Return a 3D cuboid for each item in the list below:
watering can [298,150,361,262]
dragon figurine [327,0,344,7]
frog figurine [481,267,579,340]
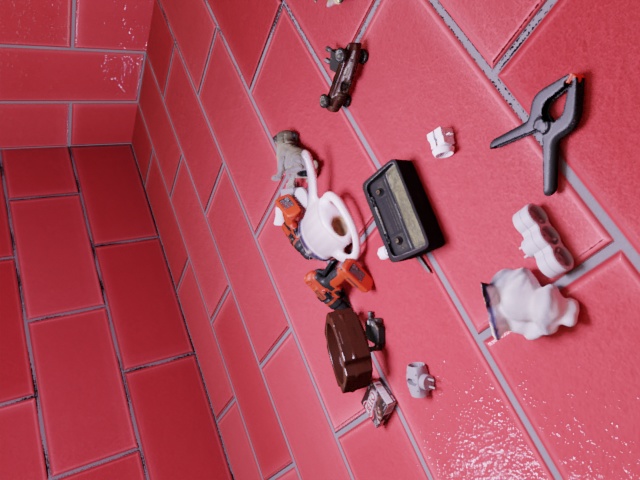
[{"bbox_3d":[0.005,-0.076,1.515,0.351,0.105,0.220,61,143,13],"label":"watering can"},{"bbox_3d":[0.103,-0.741,1.233,0.248,0.122,0.401,66,146,38],"label":"dragon figurine"},{"bbox_3d":[0.399,0.118,0.974,0.159,0.122,0.139,-11,77,22],"label":"frog figurine"}]
